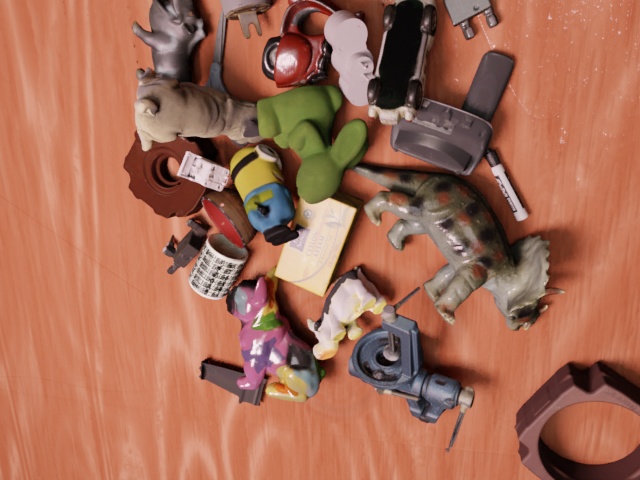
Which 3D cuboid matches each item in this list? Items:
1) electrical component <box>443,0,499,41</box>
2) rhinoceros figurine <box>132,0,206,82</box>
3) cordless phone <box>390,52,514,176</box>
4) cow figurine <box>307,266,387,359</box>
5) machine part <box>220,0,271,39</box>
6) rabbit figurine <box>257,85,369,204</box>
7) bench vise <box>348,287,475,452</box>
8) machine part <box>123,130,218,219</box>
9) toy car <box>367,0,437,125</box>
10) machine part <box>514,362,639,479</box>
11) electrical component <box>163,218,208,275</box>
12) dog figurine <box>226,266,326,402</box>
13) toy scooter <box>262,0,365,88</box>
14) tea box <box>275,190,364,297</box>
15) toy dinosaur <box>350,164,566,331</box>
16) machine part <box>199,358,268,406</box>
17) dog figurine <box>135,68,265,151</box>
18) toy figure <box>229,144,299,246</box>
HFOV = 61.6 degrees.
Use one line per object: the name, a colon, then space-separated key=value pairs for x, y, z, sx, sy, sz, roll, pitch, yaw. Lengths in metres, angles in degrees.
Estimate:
electrical component: x=0.214 y=-0.339 z=0.770 sx=0.063 sy=0.021 sz=0.094 roll=-24 pitch=96 yaw=21
rhinoceros figurine: x=-0.244 y=-0.335 z=0.887 sx=0.112 sy=0.073 sz=0.190 roll=15 pitch=110 yaw=14
cordless phone: x=0.195 y=-0.200 z=0.797 sx=0.147 sy=0.089 sz=0.184 roll=23 pitch=100 yaw=11
cow figurine: x=0.032 y=0.127 z=0.932 sx=0.167 sy=0.068 sz=0.098 roll=-50 pitch=53 yaw=21
machine part: x=-0.133 y=-0.433 z=0.823 sx=0.079 sy=0.079 sz=0.243 roll=-12 pitch=101 yaw=20
rabbit figurine: x=-0.002 y=-0.143 z=0.838 sx=0.159 sy=0.121 sz=0.170 roll=-15 pitch=83 yaw=5
bench vise: x=0.142 y=0.199 z=0.874 sx=0.224 sy=0.129 sz=0.240 roll=23 pitch=141 yaw=34
machine part: x=-0.267 y=-0.126 z=0.964 sx=0.180 sy=0.056 sz=0.179 roll=5 pitch=108 yaw=16
toy car: x=0.119 y=-0.259 z=0.770 sx=0.074 sy=0.056 sz=0.201 roll=9 pitch=82 yaw=20
machine part: x=0.434 y=0.311 z=0.855 sx=0.201 sy=0.087 sz=0.201 roll=36 pitch=112 yaw=6
electrical component: x=-0.251 y=0.007 z=0.994 sx=0.045 sy=0.078 sz=0.102 roll=37 pitch=121 yaw=-22
dog figurine: x=-0.078 y=0.162 z=0.963 sx=0.192 sy=0.108 sz=0.219 roll=9 pitch=105 yaw=16
toy scooter: x=-0.008 y=-0.314 z=0.821 sx=0.135 sy=0.075 sz=0.183 roll=19 pitch=106 yaw=9
tea box: x=-0.002 y=-0.003 z=0.910 sx=0.098 sy=0.068 sz=0.169 roll=22 pitch=112 yaw=9
toy dinosaur: x=0.204 y=-0.018 z=0.822 sx=0.192 sy=0.131 sz=0.405 roll=-36 pitch=85 yaw=6
machine part: x=-0.175 y=0.277 z=1.062 sx=0.139 sy=0.039 sz=0.084 roll=20 pitch=115 yaw=9
dog figurine: x=-0.174 y=-0.193 z=0.832 sx=0.191 sy=0.172 sz=0.121 roll=6 pitch=114 yaw=-3
toy figure: x=-0.092 y=-0.076 z=0.869 sx=0.089 sy=0.082 sz=0.180 roll=-13 pitch=65 yaw=-8
